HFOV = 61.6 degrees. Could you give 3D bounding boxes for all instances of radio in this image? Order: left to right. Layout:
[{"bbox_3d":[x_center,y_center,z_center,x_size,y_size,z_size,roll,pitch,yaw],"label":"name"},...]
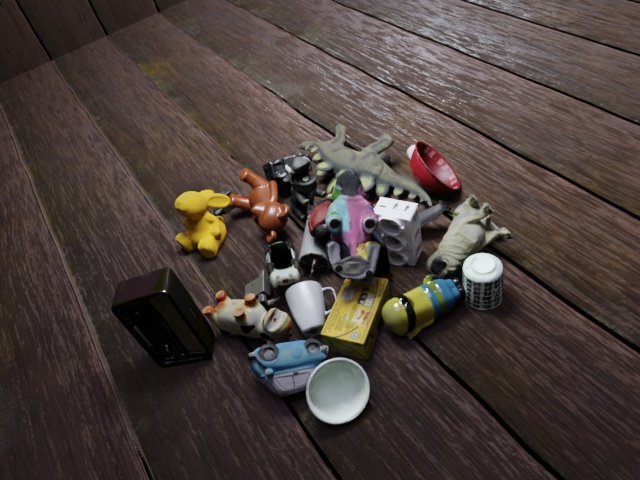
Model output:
[{"bbox_3d":[-0.324,0.169,1.125,0.131,0.229,0.073,-14,40,8],"label":"radio"}]

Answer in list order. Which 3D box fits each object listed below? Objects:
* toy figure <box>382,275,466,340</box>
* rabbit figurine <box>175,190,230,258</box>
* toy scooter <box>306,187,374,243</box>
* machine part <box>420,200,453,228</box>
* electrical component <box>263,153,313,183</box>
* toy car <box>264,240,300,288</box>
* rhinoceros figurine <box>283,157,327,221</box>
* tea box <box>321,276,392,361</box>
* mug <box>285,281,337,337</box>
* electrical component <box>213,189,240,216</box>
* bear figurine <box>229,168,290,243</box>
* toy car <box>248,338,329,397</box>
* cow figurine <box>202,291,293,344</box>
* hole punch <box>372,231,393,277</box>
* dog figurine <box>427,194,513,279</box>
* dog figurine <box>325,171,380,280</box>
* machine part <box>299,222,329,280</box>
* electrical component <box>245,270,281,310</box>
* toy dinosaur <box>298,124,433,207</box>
[{"bbox_3d":[0.211,0.128,1.104,0.180,0.089,0.082,-25,40,-4],"label":"toy figure"},{"bbox_3d":[-0.303,-0.060,1.382,0.122,0.173,0.162,21,60,37],"label":"rabbit figurine"},{"bbox_3d":[0.036,-0.071,1.268,0.184,0.075,0.135,-21,58,-26],"label":"toy scooter"},{"bbox_3d":[0.246,-0.048,1.272,0.139,0.039,0.084,-30,31,32],"label":"machine part"},{"bbox_3d":[-0.094,-0.197,1.489,0.115,0.058,0.134,-15,4,-17],"label":"electrical component"},{"bbox_3d":[-0.090,0.052,1.263,0.073,0.056,0.202,-10,22,-6],"label":"toy car"},{"bbox_3d":[-0.042,-0.135,1.372,0.073,0.190,0.112,-30,64,-18],"label":"rhinoceros figurine"},{"bbox_3d":[0.080,0.157,1.130,0.098,0.068,0.169,10,52,25],"label":"tea box"},{"bbox_3d":[-0.013,0.151,1.162,0.110,0.080,0.107,-13,56,-3],"label":"mug"},{"bbox_3d":[-0.263,-0.110,1.493,0.094,0.063,0.021,-37,48,-20],"label":"electrical component"},{"bbox_3d":[-0.155,-0.086,1.385,0.132,0.120,0.196,20,23,-21],"label":"bear figurine"},{"bbox_3d":[-0.059,0.257,1.062,0.162,0.109,0.103,-6,69,-5],"label":"toy car"},{"bbox_3d":[-0.144,0.178,1.154,0.195,0.127,0.085,0,44,36],"label":"cow figurine"},{"bbox_3d":[0.096,0.031,1.215,0.092,0.115,0.142,-31,49,-8],"label":"hole punch"},{"bbox_3d":[0.306,0.002,1.209,0.190,0.121,0.172,-40,3,7],"label":"dog figurine"},{"bbox_3d":[0.063,-0.039,1.144,0.109,0.191,0.219,-3,26,1],"label":"dog figurine"},{"bbox_3d":[-0.003,-0.004,1.306,0.079,0.079,0.243,-3,47,13],"label":"machine part"},{"bbox_3d":[-0.134,0.121,1.248,0.078,0.045,0.102,-37,38,20],"label":"electrical component"},{"bbox_3d":[0.117,-0.190,1.442,0.472,0.104,0.198,21,62,31],"label":"toy dinosaur"}]
